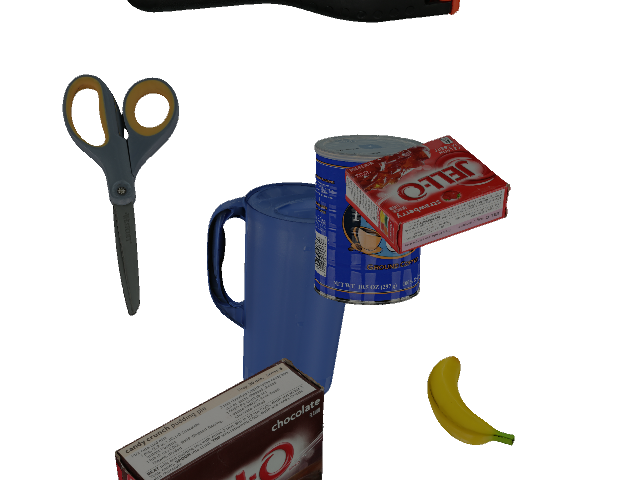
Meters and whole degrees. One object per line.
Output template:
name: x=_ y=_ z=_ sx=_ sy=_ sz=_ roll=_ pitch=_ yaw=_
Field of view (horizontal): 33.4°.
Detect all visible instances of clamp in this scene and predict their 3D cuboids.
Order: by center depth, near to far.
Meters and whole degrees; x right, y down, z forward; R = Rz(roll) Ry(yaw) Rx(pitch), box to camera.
clamp: x=-0.015 y=-0.139 z=0.555 sx=0.172 sy=0.039 sz=0.120 roll=12 pitch=42 yaw=15

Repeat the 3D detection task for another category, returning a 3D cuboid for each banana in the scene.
banana: x=0.163 y=0.193 z=1.277 sx=0.069 sy=0.037 sz=0.198 roll=10 pitch=21 yaw=-18

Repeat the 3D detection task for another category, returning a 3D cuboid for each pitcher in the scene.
pitcher: x=-0.040 y=0.061 z=1.240 sx=0.149 sy=0.243 sz=0.144 roll=24 pitch=27 yaw=38

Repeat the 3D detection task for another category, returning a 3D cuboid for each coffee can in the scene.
coffee can: x=0.045 y=-0.022 z=1.004 sx=0.103 sy=0.140 sz=0.103 roll=1 pitch=16 yaw=0

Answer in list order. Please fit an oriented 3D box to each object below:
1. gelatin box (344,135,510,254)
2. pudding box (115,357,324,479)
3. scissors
gelatin box: x=0.072 y=-0.033 z=0.725 sx=0.089 sy=0.030 sz=0.073 roll=-19 pitch=41 yaw=-20
pudding box: x=-0.050 y=0.126 z=0.568 sx=0.113 sy=0.090 sz=0.039 roll=-28 pitch=46 yaw=-33
scissors: x=-0.131 y=-0.046 z=0.792 sx=0.096 sy=0.202 sz=0.016 roll=-21 pitch=-23 yaw=-14
